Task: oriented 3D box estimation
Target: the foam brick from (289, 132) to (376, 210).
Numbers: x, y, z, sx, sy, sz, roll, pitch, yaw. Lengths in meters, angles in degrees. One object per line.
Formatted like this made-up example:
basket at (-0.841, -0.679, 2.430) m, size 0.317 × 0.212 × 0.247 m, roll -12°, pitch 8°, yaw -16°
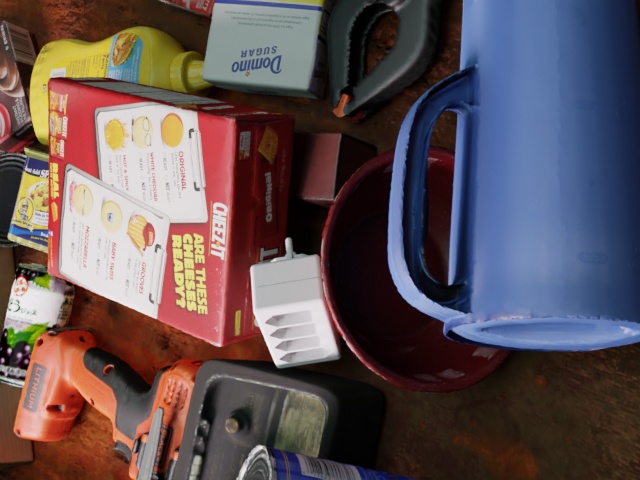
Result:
foam brick at (-0.005, -0.051, 0.801) m, size 0.078 × 0.052 × 0.051 m, roll 4°, pitch 85°, yaw 34°

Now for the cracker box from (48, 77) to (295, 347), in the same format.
cracker box at (-0.120, -0.030, 0.812) m, size 0.214 × 0.071 × 0.164 m, roll 17°, pitch 109°, yaw 39°

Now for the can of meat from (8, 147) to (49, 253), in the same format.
can of meat at (-0.223, -0.030, 0.941) m, size 0.102 × 0.057 × 0.084 m, roll 16°, pitch 93°, yaw 34°

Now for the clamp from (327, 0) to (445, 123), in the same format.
clamp at (0.068, -0.183, 0.782) m, size 0.165 × 0.036 × 0.210 m, roll 21°, pitch 96°, yaw 34°

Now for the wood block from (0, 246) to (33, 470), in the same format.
wood block at (-0.333, 0.108, 0.972) m, size 0.090 × 0.090 × 0.206 m, roll -19°, pitch 73°, yaw 30°

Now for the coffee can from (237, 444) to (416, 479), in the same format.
coffee can at (0.019, 0.192, 0.662) m, size 0.103 × 0.140 × 0.103 m, roll -165°, pitch 90°, yaw -76°

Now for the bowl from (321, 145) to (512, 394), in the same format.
bowl at (0.061, 0.021, 0.708) m, size 0.055 × 0.161 × 0.162 m, roll -16°, pitch 71°, yaw 62°

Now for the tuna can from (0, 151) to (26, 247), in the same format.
tuna can at (-0.290, -0.038, 0.969) m, size 0.034 × 0.086 × 0.086 m, roll 9°, pitch 88°, yaw 36°

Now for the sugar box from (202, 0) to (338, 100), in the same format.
sugar box at (-0.031, -0.203, 0.838) m, size 0.093 × 0.048 × 0.176 m, roll 9°, pitch 90°, yaw 19°

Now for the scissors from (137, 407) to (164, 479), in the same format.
scissors at (-0.153, 0.227, 0.819) m, size 0.096 × 0.016 × 0.202 m, roll -6°, pitch 76°, yaw 54°

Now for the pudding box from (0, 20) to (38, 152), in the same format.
pudding box at (-0.305, -0.138, 1.022) m, size 0.090 × 0.039 × 0.113 m, roll -30°, pitch 67°, yaw 28°

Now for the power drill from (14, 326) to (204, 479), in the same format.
power drill at (-0.168, 0.163, 0.876) m, size 0.188 × 0.057 × 0.184 m, roll 21°, pitch 97°, yaw 32°

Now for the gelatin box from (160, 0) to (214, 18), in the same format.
gelatin box at (-0.096, -0.236, 0.904) m, size 0.073 × 0.030 × 0.089 m, roll 25°, pitch 97°, yaw 34°

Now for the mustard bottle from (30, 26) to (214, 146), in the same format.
mustard bottle at (-0.164, -0.132, 0.916) m, size 0.192 × 0.058 × 0.096 m, roll -2°, pitch 82°, yaw 34°

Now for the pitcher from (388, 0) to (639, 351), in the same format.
pitcher at (0.133, -0.055, 0.655) m, size 0.145 × 0.149 × 0.243 m, roll -5°, pitch 75°, yaw 27°
